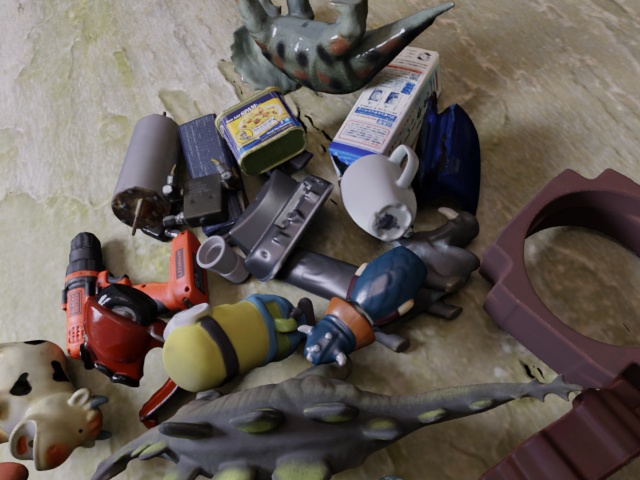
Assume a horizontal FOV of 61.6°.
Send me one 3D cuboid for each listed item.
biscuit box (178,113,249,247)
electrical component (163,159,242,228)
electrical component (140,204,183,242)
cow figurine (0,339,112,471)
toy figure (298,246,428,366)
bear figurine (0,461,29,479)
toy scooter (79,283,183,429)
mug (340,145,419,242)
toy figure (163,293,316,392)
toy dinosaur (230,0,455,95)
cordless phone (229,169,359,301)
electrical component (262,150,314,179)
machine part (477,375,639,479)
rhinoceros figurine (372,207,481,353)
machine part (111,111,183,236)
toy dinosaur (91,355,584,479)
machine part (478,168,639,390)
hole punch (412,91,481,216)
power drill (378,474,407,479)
[{"bbox_3d":[-0.146,-0.087,0.760,0.063,0.059,0.203,-21,60,2],"label":"biscuit box"},{"bbox_3d":[-0.153,-0.060,0.685,0.102,0.045,0.078,-6,60,10],"label":"electrical component"},{"bbox_3d":[-0.224,-0.032,0.769,0.094,0.021,0.063,19,67,25],"label":"electrical component"},{"bbox_3d":[-0.317,0.185,0.615,0.127,0.085,0.195,-9,27,-28],"label":"cow figurine"},{"bbox_3d":[0.045,0.071,0.544,0.154,0.057,0.064,-42,38,-16],"label":"toy figure"},{"bbox_3d":[-0.249,0.303,0.547,0.196,0.120,0.132,-3,19,-14],"label":"bear figurine"},{"bbox_3d":[-0.201,0.141,0.620,0.184,0.075,0.135,30,90,-11],"label":"toy scooter"},{"bbox_3d":[0.080,-0.052,0.622,0.109,0.080,0.107,-49,25,20],"label":"mug"},{"bbox_3d":[-0.081,0.105,0.582,0.089,0.180,0.082,46,124,38],"label":"toy figure"},{"bbox_3d":[0.001,-0.265,0.736,0.405,0.192,0.131,32,67,35],"label":"toy dinosaur"},{"bbox_3d":[-0.001,-0.002,0.644,0.184,0.088,0.146,20,66,34],"label":"cordless phone"},{"bbox_3d":[-0.058,-0.126,0.768,0.119,0.047,0.075,28,71,24],"label":"electrical component"},{"bbox_3d":[0.211,0.191,0.463,0.179,0.179,0.056,-32,56,-6],"label":"machine part"},{"bbox_3d":[0.115,0.042,0.627,0.190,0.073,0.112,-39,50,-7],"label":"rhinoceros figurine"},{"bbox_3d":[-0.239,-0.099,0.759,0.079,0.079,0.243,-11,47,7],"label":"machine part"},{"bbox_3d":[-0.018,0.174,0.497,0.472,0.198,0.105,-18,85,10],"label":"toy dinosaur"},{"bbox_3d":[0.288,0.040,0.561,0.201,0.087,0.201,-41,68,-18],"label":"machine part"},{"bbox_3d":[0.161,-0.096,0.668,0.092,0.115,0.142,11,65,9],"label":"hole punch"},{"bbox_3d":[0.052,0.292,0.423,0.232,0.207,0.086,-33,37,-18],"label":"power drill"}]
